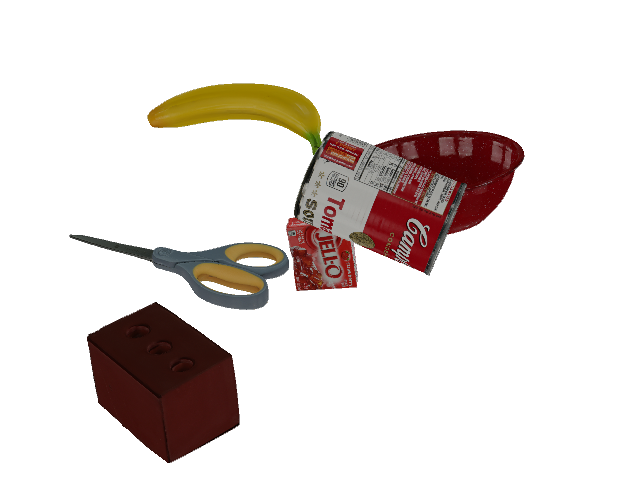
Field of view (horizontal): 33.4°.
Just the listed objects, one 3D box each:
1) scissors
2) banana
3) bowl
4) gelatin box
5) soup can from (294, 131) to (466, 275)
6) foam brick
[{"bbox_3d":[-0.111,0.010,0.897,0.202,0.016,0.096,22,36,35],"label":"scissors"},{"bbox_3d":[-0.079,-0.132,1.088,0.198,0.037,0.069,10,46,21],"label":"banana"},{"bbox_3d":[0.102,-0.047,0.950,0.162,0.055,0.162,-8,23,3],"label":"bowl"},{"bbox_3d":[0.003,0.014,1.247,0.073,0.089,0.030,-4,28,8],"label":"gelatin box"},{"bbox_3d":[0.041,-0.027,0.734,0.102,0.068,0.068,23,3,7],"label":"soup can"},{"bbox_3d":[-0.092,0.082,0.626,0.052,0.051,0.078,-26,39,-36],"label":"foam brick"}]
